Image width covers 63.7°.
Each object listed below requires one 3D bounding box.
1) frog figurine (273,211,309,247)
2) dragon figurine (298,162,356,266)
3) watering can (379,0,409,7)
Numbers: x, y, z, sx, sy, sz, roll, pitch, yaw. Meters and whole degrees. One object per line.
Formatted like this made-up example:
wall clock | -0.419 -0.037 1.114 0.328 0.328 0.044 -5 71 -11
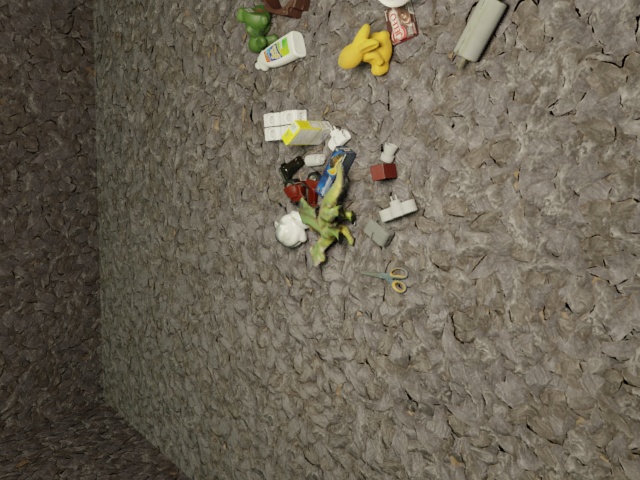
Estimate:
frog figurine | -0.095 -0.046 1.995 0.158 0.125 0.136 -25 113 34
dragon figurine | 0.006 -0.093 1.855 0.243 0.123 0.404 12 113 37
watering can | 0.239 -0.863 1.557 0.222 0.103 0.354 -28 61 33
